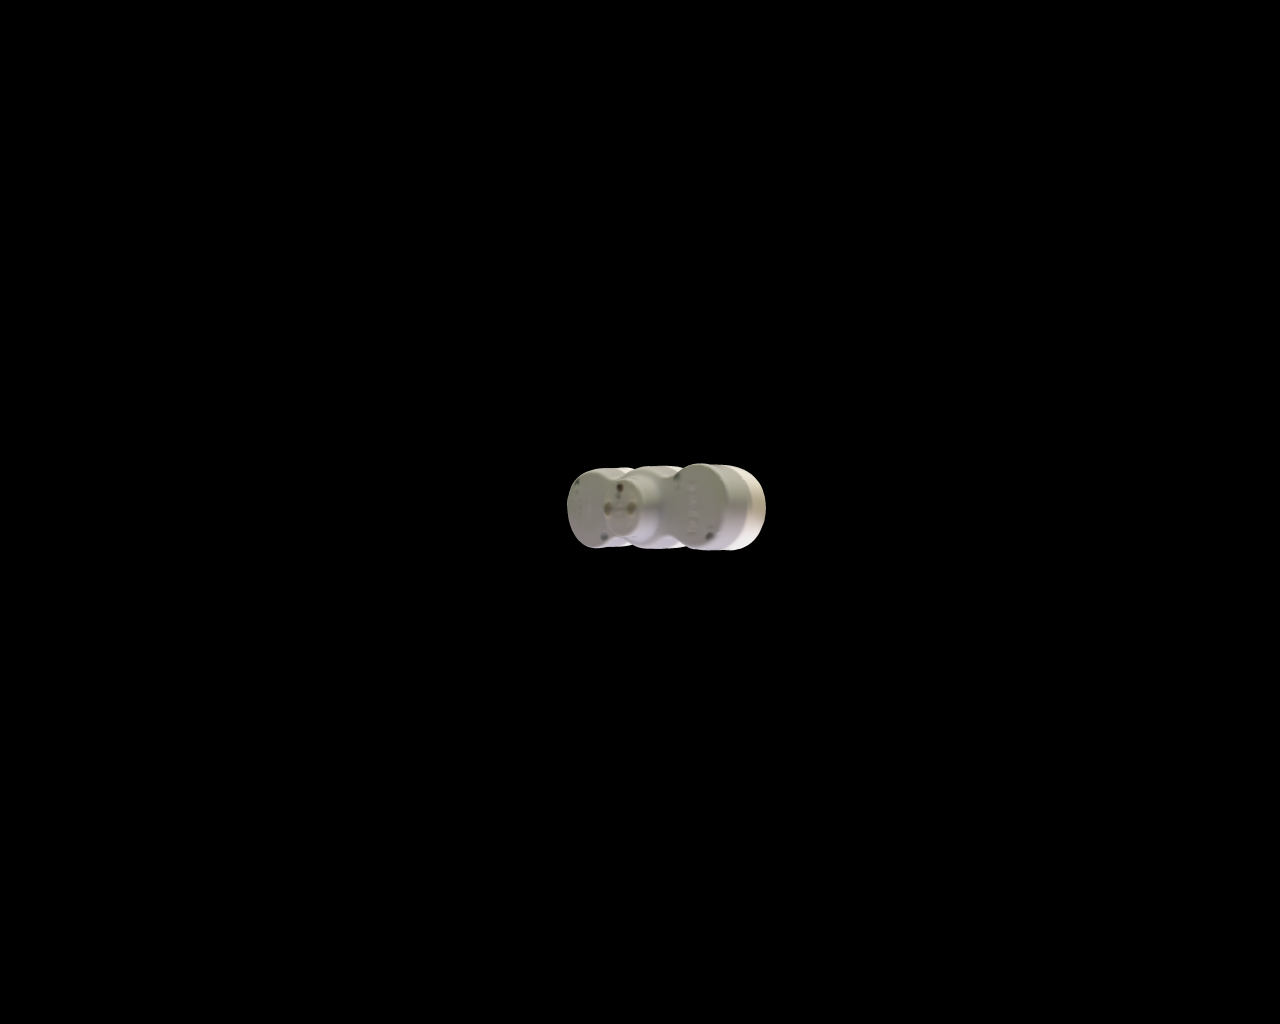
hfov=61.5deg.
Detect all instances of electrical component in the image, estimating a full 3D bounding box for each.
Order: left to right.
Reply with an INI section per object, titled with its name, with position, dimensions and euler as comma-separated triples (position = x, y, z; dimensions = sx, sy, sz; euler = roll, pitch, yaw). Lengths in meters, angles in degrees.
[electrical component]
position = 0.001, -0.003, 0.650
dimensions = 0.138, 0.052, 0.074
euler = 0, 0, 44
